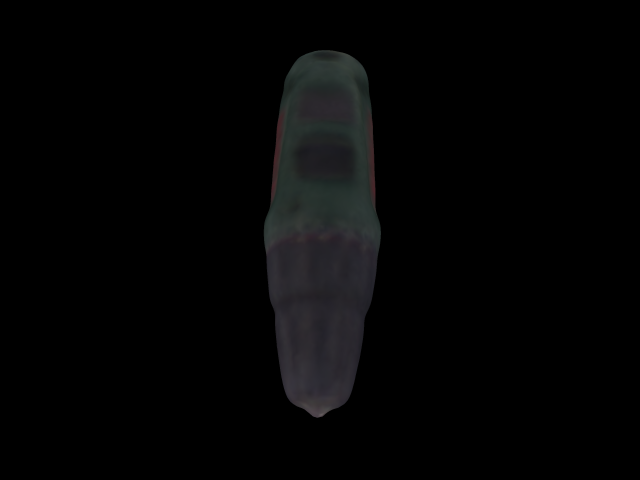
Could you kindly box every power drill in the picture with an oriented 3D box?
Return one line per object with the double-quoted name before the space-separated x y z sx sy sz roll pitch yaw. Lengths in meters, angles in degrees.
"power drill" 0.004 0.001 0.400 0.075 0.208 0.229 0 74 0
